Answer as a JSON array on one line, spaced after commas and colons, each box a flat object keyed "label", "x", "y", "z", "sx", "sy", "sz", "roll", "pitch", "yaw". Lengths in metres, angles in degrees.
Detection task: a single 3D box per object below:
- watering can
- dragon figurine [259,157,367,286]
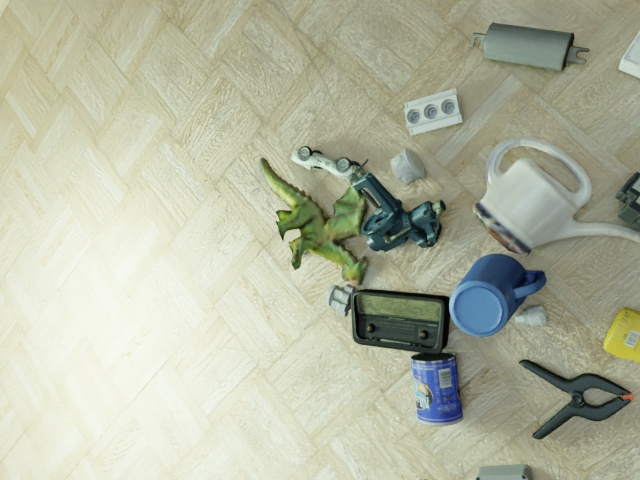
[{"label": "watering can", "x": 0.473, "y": -0.054, "z": 1.067, "sx": 0.350, "sy": 0.104, "sz": 0.222, "roll": 45, "pitch": 110, "yaw": 11}, {"label": "dragon figurine", "x": 0.004, "y": -0.067, "z": 1.326, "sx": 0.242, "sy": 0.122, "sz": 0.413, "roll": -21, "pitch": 81, "yaw": 8}]
